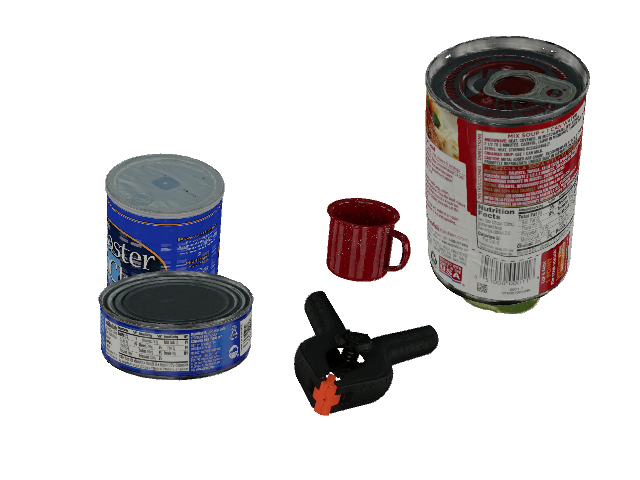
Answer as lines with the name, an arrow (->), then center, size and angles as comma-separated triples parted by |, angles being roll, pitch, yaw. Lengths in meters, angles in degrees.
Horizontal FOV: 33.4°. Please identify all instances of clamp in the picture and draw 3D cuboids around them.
clamp -> 0.017, 0.088, 0.875 | 0.120, 0.039, 0.171 | 15, 19, 21

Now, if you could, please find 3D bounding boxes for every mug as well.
mug -> 0.061, 0.004, 1.361 | 0.117, 0.081, 0.093 | 17, 27, 25

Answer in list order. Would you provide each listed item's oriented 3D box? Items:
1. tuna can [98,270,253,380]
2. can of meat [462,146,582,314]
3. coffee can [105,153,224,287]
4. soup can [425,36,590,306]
tuna can -> -0.081, 0.047, 0.601 | 0.086, 0.034, 0.086 | 2, 18, -1
can of meat -> 0.124, -0.016, 0.668 | 0.057, 0.102, 0.084 | 15, 43, 3
coffee can -> -0.141, 0.007, 0.959 | 0.102, 0.140, 0.103 | 5, 33, -3
soup can -> 0.081, -0.030, 0.476 | 0.068, 0.102, 0.068 | -4, 39, 3
